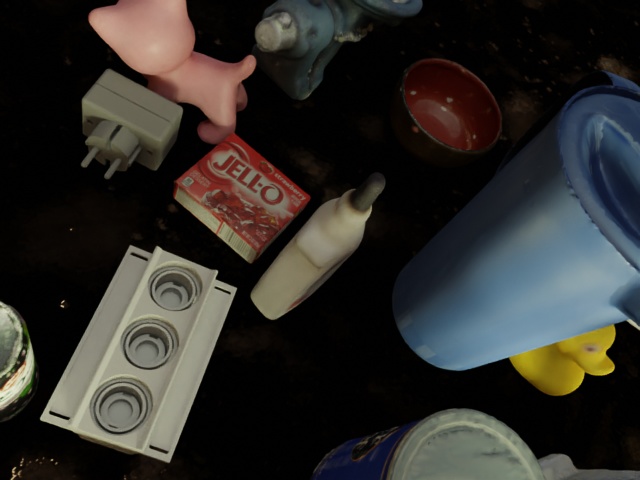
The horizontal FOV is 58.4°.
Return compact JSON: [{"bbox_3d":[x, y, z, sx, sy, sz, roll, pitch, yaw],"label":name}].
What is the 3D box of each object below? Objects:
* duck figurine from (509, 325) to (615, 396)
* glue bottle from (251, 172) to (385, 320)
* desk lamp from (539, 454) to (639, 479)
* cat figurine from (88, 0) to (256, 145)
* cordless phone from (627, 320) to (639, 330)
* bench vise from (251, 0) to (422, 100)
[{"bbox_3d":[0.212,0.078,0.499,0.078,0.086,0.104,-19,74,-28],"label":"duck figurine"},{"bbox_3d":[0.004,0.001,0.400,0.037,0.173,0.078,46,58,5],"label":"glue bottle"},{"bbox_3d":[0.232,0.190,0.377,0.204,0.213,0.118,-9,69,-25],"label":"desk lamp"},{"bbox_3d":[-0.113,-0.149,0.459,0.128,0.117,0.067,19,60,-13],"label":"cat figurine"},{"bbox_3d":[0.335,0.000,0.528,0.147,0.185,0.094,39,58,0],"label":"cordless phone"},{"bbox_3d":[0.037,-0.229,0.498,0.121,0.219,0.207,28,58,-7],"label":"bench vise"}]
